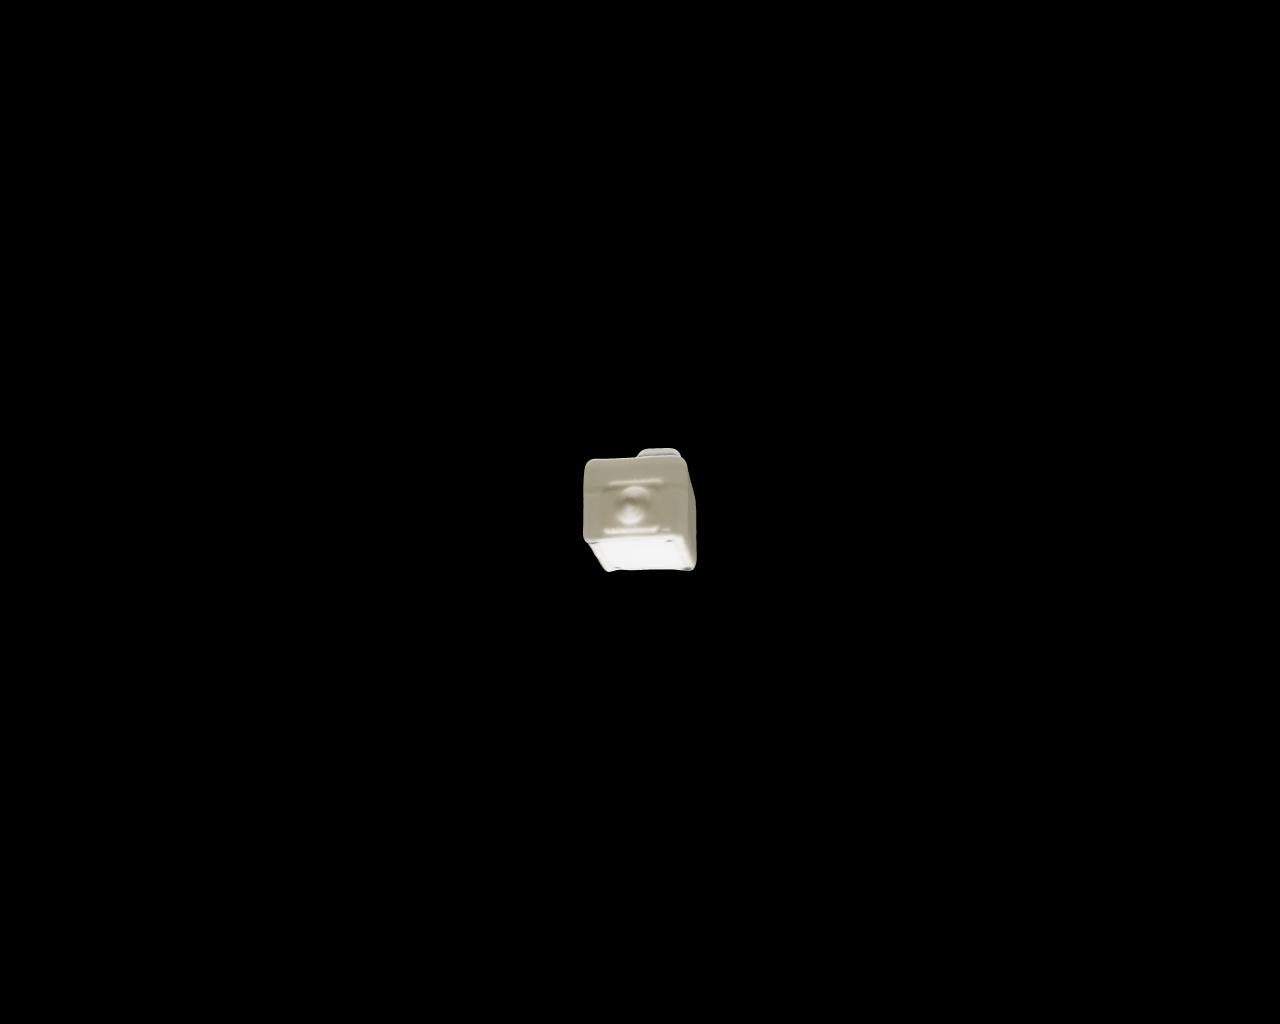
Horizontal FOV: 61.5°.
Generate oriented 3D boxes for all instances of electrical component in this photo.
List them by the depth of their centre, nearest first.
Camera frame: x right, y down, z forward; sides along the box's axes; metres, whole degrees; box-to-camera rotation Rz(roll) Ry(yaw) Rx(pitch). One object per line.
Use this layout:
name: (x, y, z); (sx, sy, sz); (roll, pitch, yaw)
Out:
electrical component: (0.001, -0.003, 0.650); (0.062, 0.061, 0.096); (-2, -18, 7)
